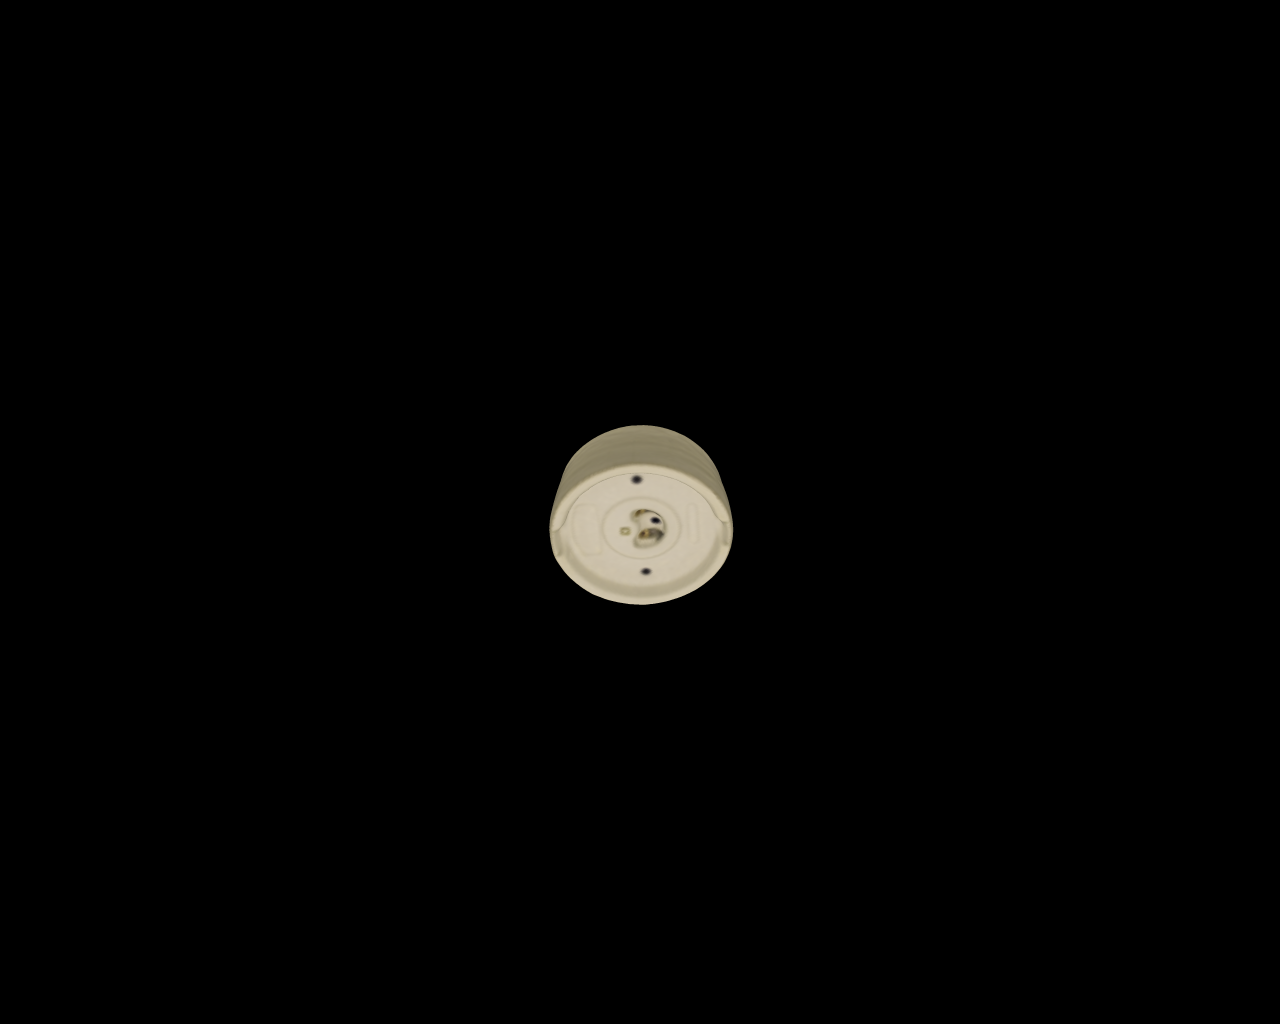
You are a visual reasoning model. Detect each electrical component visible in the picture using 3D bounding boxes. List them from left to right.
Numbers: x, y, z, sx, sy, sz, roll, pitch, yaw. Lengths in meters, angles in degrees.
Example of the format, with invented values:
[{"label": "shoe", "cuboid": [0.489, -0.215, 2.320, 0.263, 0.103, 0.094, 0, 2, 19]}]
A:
[{"label": "electrical component", "cuboid": [0.001, -0.003, 0.650, 0.108, 0.108, 0.060, 0, 38, 0]}]
